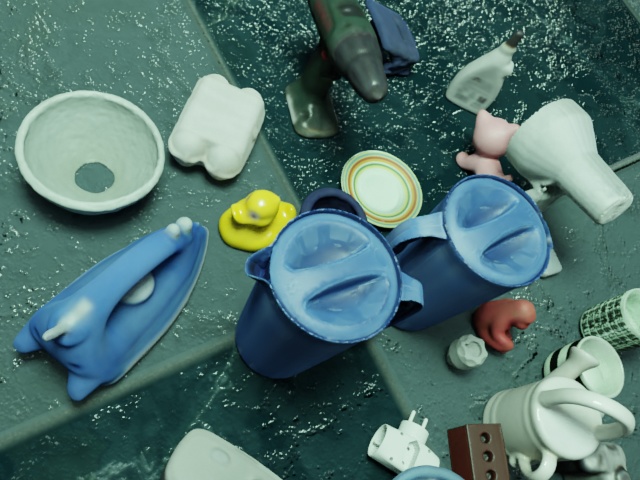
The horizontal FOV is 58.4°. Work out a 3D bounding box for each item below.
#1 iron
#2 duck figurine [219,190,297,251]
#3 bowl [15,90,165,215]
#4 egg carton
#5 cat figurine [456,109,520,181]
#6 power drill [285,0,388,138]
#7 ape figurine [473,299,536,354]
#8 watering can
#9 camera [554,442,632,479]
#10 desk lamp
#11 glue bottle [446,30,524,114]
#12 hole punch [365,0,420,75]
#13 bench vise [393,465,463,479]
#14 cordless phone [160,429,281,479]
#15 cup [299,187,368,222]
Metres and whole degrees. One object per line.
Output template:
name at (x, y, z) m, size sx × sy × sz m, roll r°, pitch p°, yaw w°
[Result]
iron at (-0.205, 0.043, 0.634) m, size 0.118 × 0.141 × 0.259 m, roll 40°, pitch 60°, yaw 1°
duck figurine at (-0.076, -0.035, 0.749) m, size 0.105 × 0.086 × 0.077 m, roll -11°, pitch 70°, yaw -24°
bowl at (-0.280, -0.096, 0.709) m, size 0.168 × 0.074 × 0.167 m, roll 8°, pitch 64°, yaw -17°
egg carton at (-0.139, -0.156, 0.791) m, size 0.107 × 0.069 × 0.150 m, roll 21°, pitch 61°, yaw -10°
cat figurine at (0.273, -0.136, 0.905) m, size 0.067 × 0.117 × 0.128 m, roll 0°, pitch 67°, yaw -20°
power drill at (0.019, -0.239, 0.807) m, size 0.076 × 0.208 × 0.229 m, roll -7°, pitch 69°, yaw -22°
ape figurine at (0.265, 0.111, 0.803) m, size 0.076 × 0.092 × 0.078 m, roll 46°, pitch 60°, yaw 4°
watering can at (0.296, 0.213, 0.709) m, size 0.101 × 0.194 × 0.173 m, roll 15°, pitch 62°, yaw -13°
camera at (0.329, 0.330, 0.721) m, size 0.137 × 0.100 × 0.143 m, roll 6°, pitch 65°, yaw -18°
desk lamp at (0.341, -0.068, 0.844) m, size 0.118 × 0.213 × 0.203 m, roll -14°, pitch 72°, yaw -25°
glue bottle at (0.280, -0.280, 0.942) m, size 0.078 × 0.173 × 0.037 m, roll 26°, pitch 60°, yaw -7°
hole punch at (0.115, -0.340, 0.957) m, size 0.101 × 0.091 × 0.108 m, roll -11°, pitch 71°, yaw -24°
bench vise at (0.159, 0.303, 0.602) m, size 0.208 × 0.219 × 0.121 m, roll 11°, pitch 63°, yaw -15°
cordless phone at (-0.080, 0.247, 0.560) m, size 0.147 × 0.185 × 0.094 m, roll 32°, pitch 60°, yaw -3°
cup at (0.007, 0.003, 0.757) m, size 0.092 × 0.095 × 0.118 m, roll 5°, pitch 65°, yaw -18°
